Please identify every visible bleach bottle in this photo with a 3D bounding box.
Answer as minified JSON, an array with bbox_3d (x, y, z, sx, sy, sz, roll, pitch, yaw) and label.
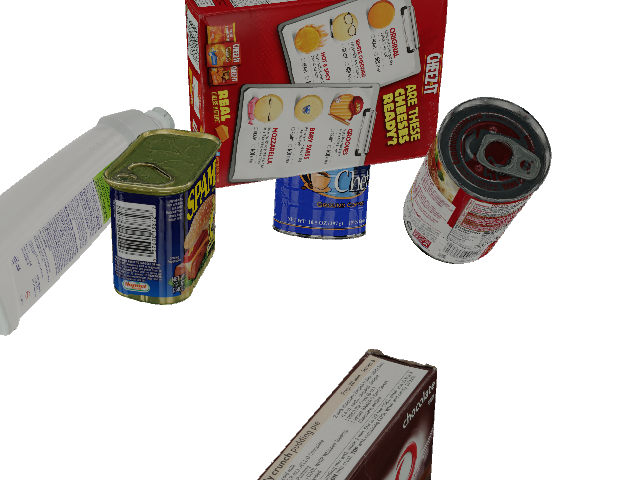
[{"bbox_3d":[-0.219,-0.034,0.952,0.068,0.103,0.250,27,52,21],"label":"bleach bottle"}]

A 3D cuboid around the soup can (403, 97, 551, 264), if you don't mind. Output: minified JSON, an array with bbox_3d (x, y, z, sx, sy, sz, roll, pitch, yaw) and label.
[{"bbox_3d":[0.094,-0.033,0.661,0.068,0.068,0.102,0,-23,-9],"label":"soup can"}]

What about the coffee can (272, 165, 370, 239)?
[{"bbox_3d":[0.003,-0.080,1.142,0.103,0.140,0.103,4,12,-1],"label":"coffee can"}]

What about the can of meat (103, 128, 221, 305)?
[{"bbox_3d":[-0.102,-0.017,0.704,0.057,0.084,0.102,7,26,8],"label":"can of meat"}]

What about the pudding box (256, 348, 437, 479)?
[{"bbox_3d":[0.011,0.114,0.455,0.039,0.090,0.113,15,34,23],"label":"pudding box"}]

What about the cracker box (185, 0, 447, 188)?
[{"bbox_3d":[-0.006,-0.142,0.917,0.213,0.164,0.072,-10,37,-16],"label":"cracker box"}]
